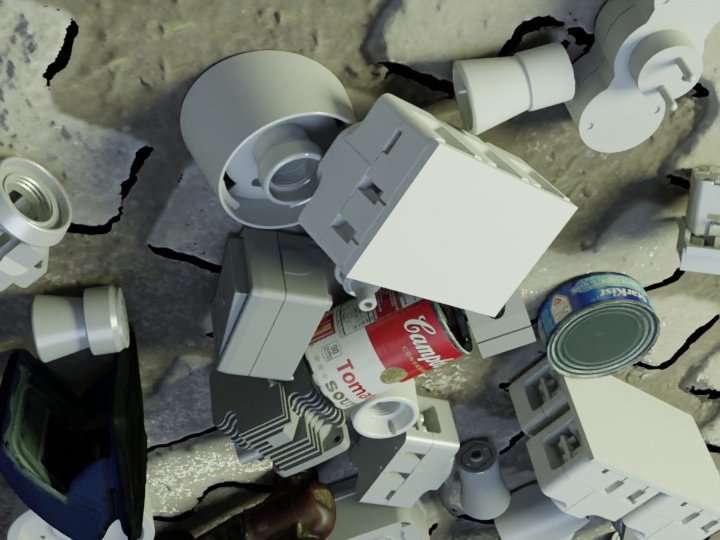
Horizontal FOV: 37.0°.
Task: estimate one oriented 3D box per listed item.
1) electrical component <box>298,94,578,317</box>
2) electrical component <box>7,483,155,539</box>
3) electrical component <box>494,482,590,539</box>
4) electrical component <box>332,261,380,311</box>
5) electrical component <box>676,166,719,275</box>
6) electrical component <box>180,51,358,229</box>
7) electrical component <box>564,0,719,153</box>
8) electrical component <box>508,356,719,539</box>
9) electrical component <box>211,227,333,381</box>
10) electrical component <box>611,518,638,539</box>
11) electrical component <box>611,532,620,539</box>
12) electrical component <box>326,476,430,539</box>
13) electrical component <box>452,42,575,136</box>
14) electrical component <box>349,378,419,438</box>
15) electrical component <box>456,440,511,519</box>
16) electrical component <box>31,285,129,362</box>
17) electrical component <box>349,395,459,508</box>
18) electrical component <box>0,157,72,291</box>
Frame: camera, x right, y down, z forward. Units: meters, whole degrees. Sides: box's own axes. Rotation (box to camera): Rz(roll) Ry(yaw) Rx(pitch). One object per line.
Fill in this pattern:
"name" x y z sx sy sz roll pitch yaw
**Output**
"electrical component" 0.047 -0.035 0.636 0.150 0.061 0.089 16 115 -49
"electrical component" -0.215 0.180 0.832 0.108 0.060 0.108 -7 136 -6
"electrical component" 0.172 0.230 0.984 0.077 0.043 0.079 -26 135 14
"electrical component" 0.000 0.000 0.695 0.035 0.061 0.035 -7 138 -6
"electrical component" 0.235 -0.033 0.708 0.042 0.081 0.063 6 108 10
"electrical component" -0.048 -0.074 0.625 0.099 0.064 0.099 -17 144 -13
"electrical component" 0.167 -0.120 0.602 0.052 0.073 0.138 8 133 -20
"electrical component" 0.209 0.148 0.863 0.186 0.105 0.060 26 125 -33
"electrical component" -0.066 0.027 0.707 0.061 0.061 0.096 9 132 -22
"electrical component" 0.266 0.216 0.986 0.080 0.051 0.080 -7 136 -6
"electrical component" 0.260 0.289 1.067 0.044 0.044 0.065 -2 131 -11
"electrical component" -0.002 0.223 0.927 0.113 0.057 0.078 -21 136 9
"electrical component" 0.091 -0.107 0.622 0.065 0.044 0.044 -16 136 -3
"electrical component" 0.016 0.093 0.804 0.055 0.047 0.055 -7 136 -6
"electrical component" 0.103 0.176 0.915 0.044 0.044 0.065 -14 132 1
"electrical component" -0.182 0.034 0.701 0.055 0.045 0.045 -8 136 -6
"electrical component" 0.038 0.145 0.861 0.056 0.050 0.089 13 131 -24
"electrical component" -0.206 -0.029 0.622 0.057 0.058 0.078 -34 132 24
